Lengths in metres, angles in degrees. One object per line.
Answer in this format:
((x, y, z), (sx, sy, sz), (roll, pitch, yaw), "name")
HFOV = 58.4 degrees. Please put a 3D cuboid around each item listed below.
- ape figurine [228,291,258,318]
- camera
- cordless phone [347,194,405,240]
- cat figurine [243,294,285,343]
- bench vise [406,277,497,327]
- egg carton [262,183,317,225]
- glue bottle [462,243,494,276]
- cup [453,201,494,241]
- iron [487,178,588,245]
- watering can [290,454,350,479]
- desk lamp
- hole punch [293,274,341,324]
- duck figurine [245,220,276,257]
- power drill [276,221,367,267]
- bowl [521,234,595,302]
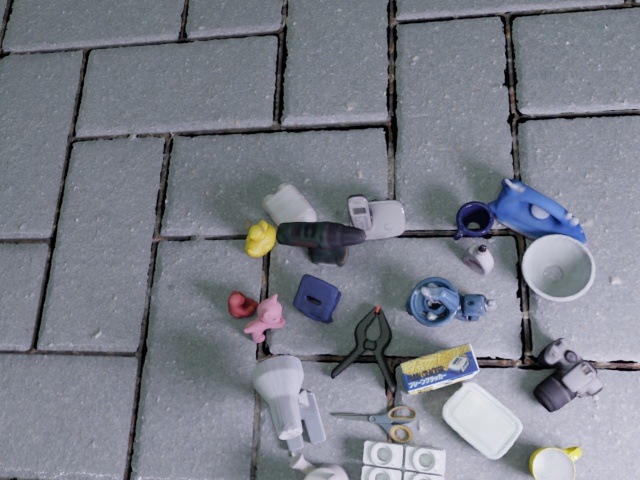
((-0.212, 0.165, 1.497), (0.076, 0.092, 0.077), (-29, 70, 1), "ape figurine")
((0.549, 0.317, 1.309), (0.137, 0.101, 0.143), (-37, 70, -2), "camera")
((0.140, -0.070, 1.456), (0.147, 0.185, 0.094), (-9, 72, 8), "cordless phone")
((-0.142, 0.199, 1.460), (0.128, 0.118, 0.067), (-39, 70, -3), "cat figurine")
((0.304, 0.132, 1.346), (0.207, 0.220, 0.121), (-16, 71, 5), "bench vise")
((-0.082, -0.082, 1.562), (0.107, 0.069, 0.150), (-40, 71, -3), "egg carton")
((0.386, 0.038, 1.385), (0.078, 0.173, 0.037), (33, 82, 18), "glue bottle")
((0.380, -0.032, 1.450), (0.118, 0.095, 0.091), (-44, 71, -5), "cup")
((0.549, -0.071, 1.407), (0.257, 0.141, 0.119), (30, 80, 17), "iron")
((0.001, 0.559, 1.283), (0.172, 0.194, 0.101), (22, 78, 16), "watering can")
((-0.070, 0.384, 1.340), (0.118, 0.214, 0.203), (-20, 71, 4), "desk lamp")
((-0.008, 0.152, 1.465), (0.108, 0.091, 0.101), (23, 78, 16), "hole punch")
((-0.168, -0.007, 1.546), (0.077, 0.086, 0.105), (31, 81, 18), "duck figurine")
((0.013, 0.005, 1.444), (0.229, 0.209, 0.075), (5, 74, 12), "power drill")
((0.572, 0.074, 1.393), (0.167, 0.075, 0.167), (-3, 73, 9), "bowl")
